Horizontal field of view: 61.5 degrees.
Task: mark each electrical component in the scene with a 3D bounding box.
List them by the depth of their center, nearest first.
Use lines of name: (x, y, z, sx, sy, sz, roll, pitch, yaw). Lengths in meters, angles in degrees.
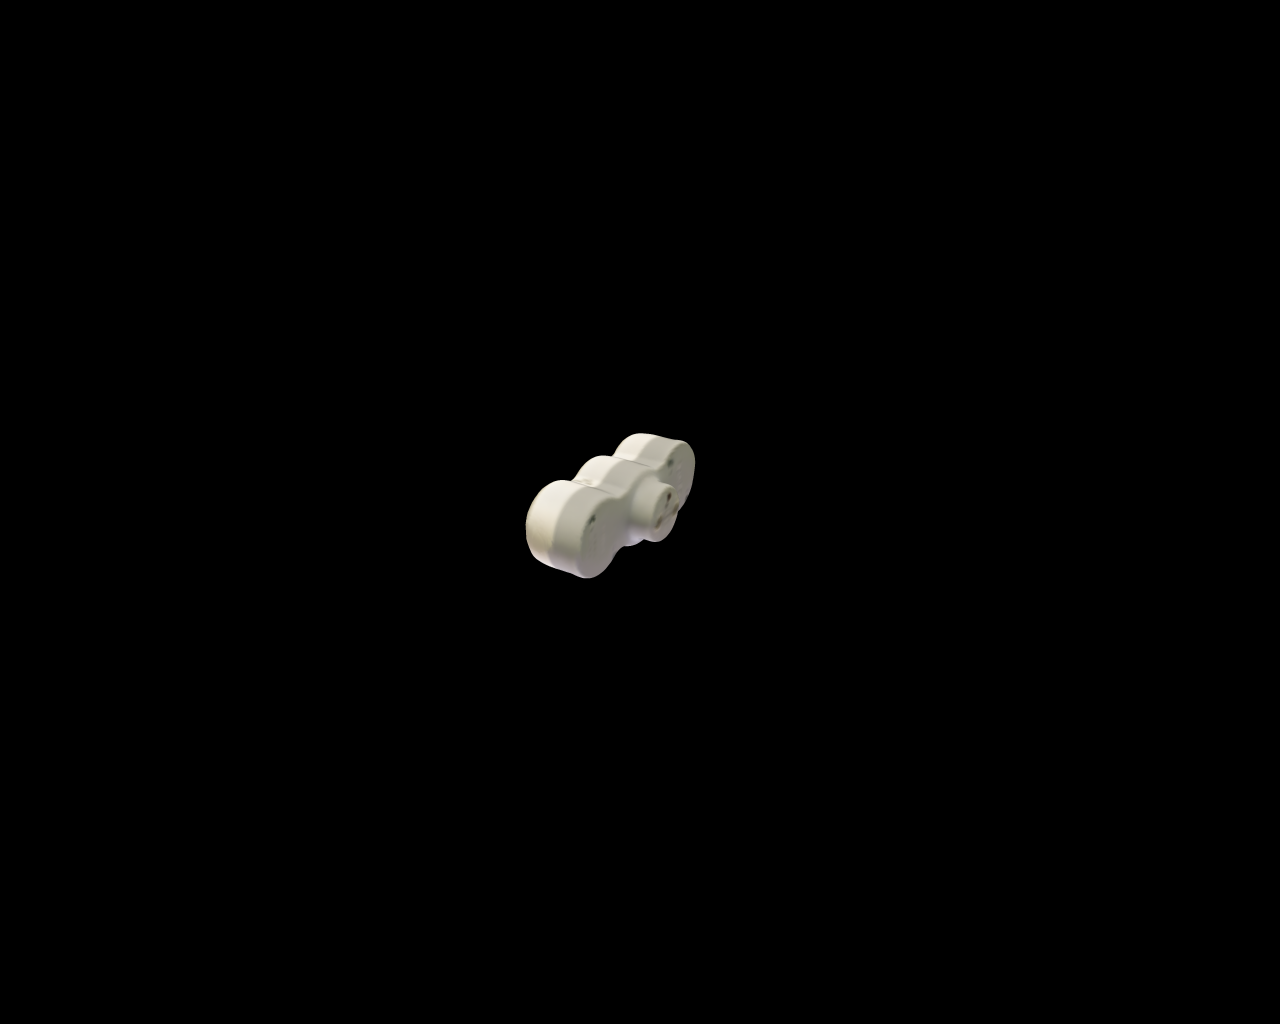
electrical component: (0.001, -0.003, 0.650, 0.074, 0.052, 0.138, 16, 31, 28)
